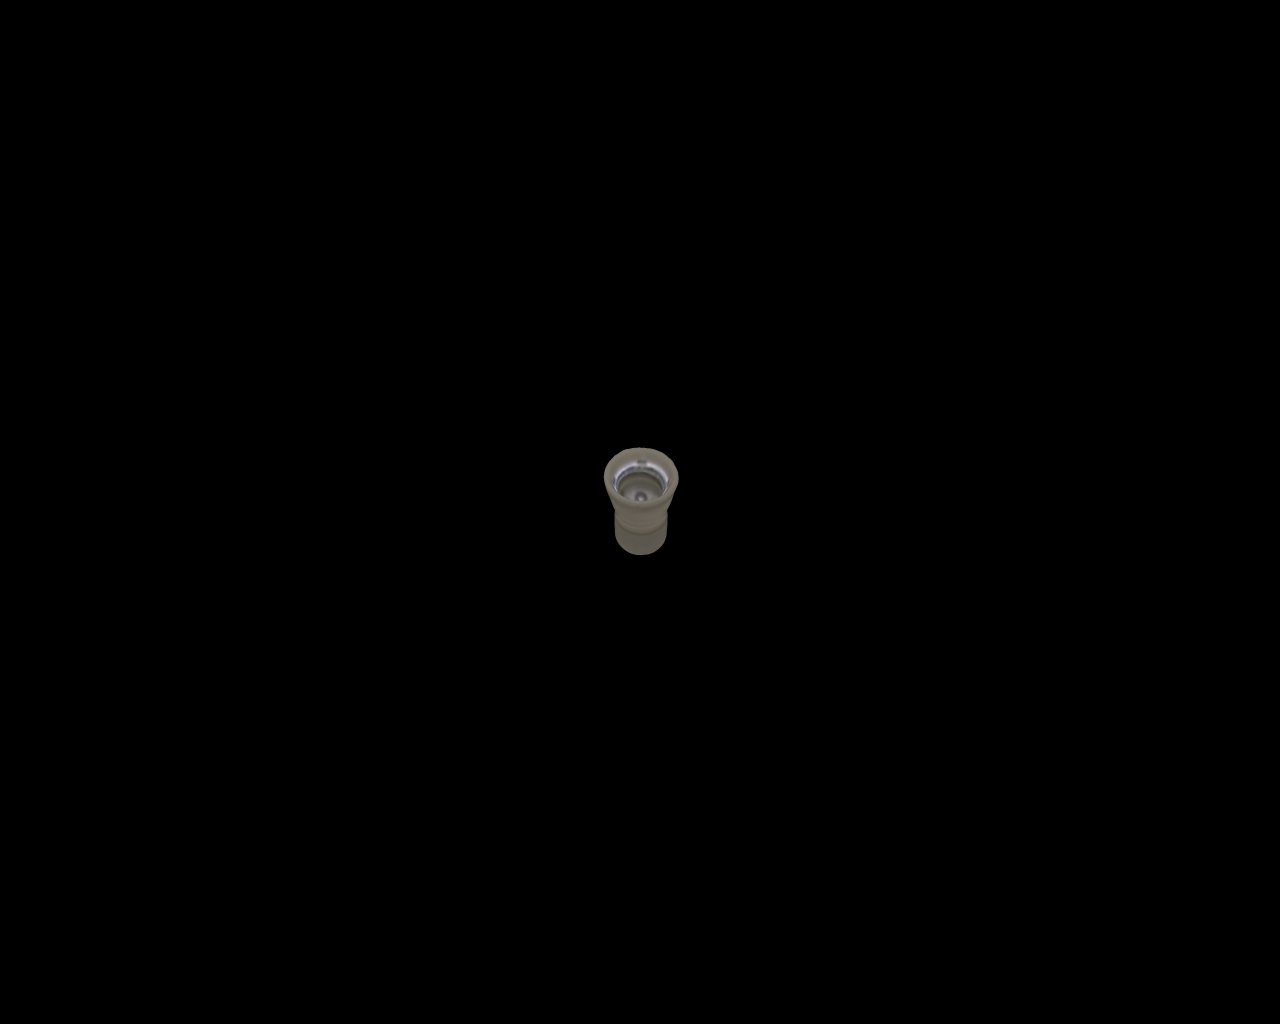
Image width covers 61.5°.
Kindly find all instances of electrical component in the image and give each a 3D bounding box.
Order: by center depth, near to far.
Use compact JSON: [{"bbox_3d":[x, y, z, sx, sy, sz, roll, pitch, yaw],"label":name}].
[{"bbox_3d":[0.001,-0.003,0.650,0.044,0.044,0.065,0,-37,0],"label":"electrical component"}]
